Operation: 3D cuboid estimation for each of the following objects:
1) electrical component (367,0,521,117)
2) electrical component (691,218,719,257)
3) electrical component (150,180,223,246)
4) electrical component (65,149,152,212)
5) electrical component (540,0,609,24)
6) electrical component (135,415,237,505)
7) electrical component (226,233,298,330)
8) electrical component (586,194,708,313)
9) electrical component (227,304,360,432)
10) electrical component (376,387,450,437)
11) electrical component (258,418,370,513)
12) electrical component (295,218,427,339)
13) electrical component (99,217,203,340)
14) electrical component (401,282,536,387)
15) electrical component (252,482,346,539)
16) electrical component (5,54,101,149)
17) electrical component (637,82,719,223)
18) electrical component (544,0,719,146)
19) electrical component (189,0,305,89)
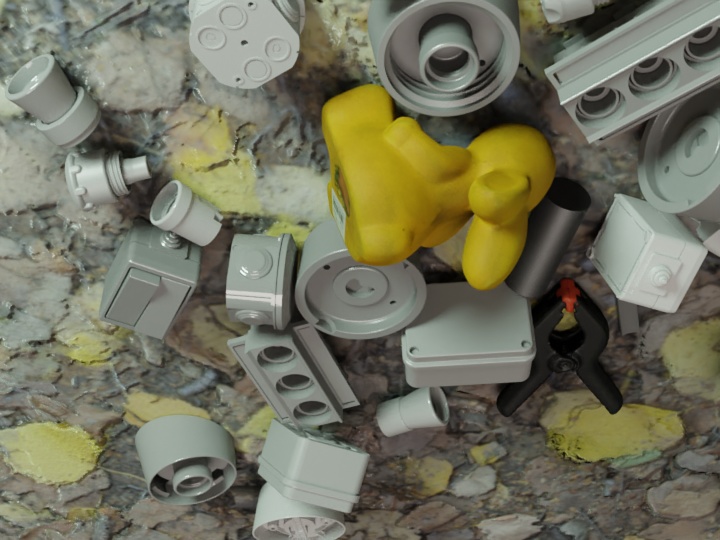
[{"bbox_3d":[0.060,-0.156,0.744,0.108,0.060,0.108,-1,135,-1],"label":"electrical component"},{"bbox_3d":[0.318,-0.051,0.865,0.056,0.050,0.089,26,128,-24],"label":"electrical component"},{"bbox_3d":[-0.139,-0.044,0.864,0.040,0.040,0.046,-36,131,29],"label":"electrical component"},{"bbox_3d":[-0.193,-0.073,0.830,0.062,0.048,0.048,-12,134,1],"label":"electrical component"},{"bbox_3d":[0.151,-0.193,0.723,0.062,0.043,0.043,-14,134,10],"label":"electrical component"},{"bbox_3d":[-0.176,0.194,1.099,0.099,0.064,0.099,-11,139,-10],"label":"electrical component"},{"bbox_3d":[-0.080,0.008,0.890,0.051,0.080,0.080,5,135,1],"label":"electrical component"},{"bbox_3d":[0.234,-0.010,0.863,0.061,0.096,0.061,15,114,-16],"label":"electrical component"},{"bbox_3d":[-0.058,0.084,0.976,0.079,0.063,0.121,-15,133,13],"label":"electrical component"},{"bbox_3d":[0.049,0.139,1.052,0.065,0.044,0.044,-21,132,24],"label":"electrical component"},{"bbox_3d":[-0.047,0.188,1.042,0.078,0.113,0.057,18,87,-19],"label":"electrical component"},{"bbox_3d":[0.000,0.000,0.897,0.108,0.060,0.108,-1,135,-1],"label":"electrical component"},{"bbox_3d":[-0.172,0.006,0.897,0.062,0.061,0.096,19,131,-20],"label":"electrical component"},{"bbox_3d":[0.092,0.054,0.936,0.113,0.078,0.057,-3,149,2],"label":"electrical component"},{"bbox_3d":[-0.065,0.264,1.155,0.099,0.064,0.099,-1,135,-1],"label":"electrical component"},{"bbox_3d":[-0.222,-0.121,0.780,0.045,0.045,0.055,-23,132,20],"label":"electrical component"},{"bbox_3d":[0.264,-0.086,0.791,0.060,0.108,0.108,14,133,-24],"label":"electrical component"},{"bbox_3d":[0.200,-0.150,0.753,0.121,0.063,0.079,-28,129,23],"label":"electrical component"},{"bbox_3d":[-0.078,-0.168,0.734,0.080,0.051,0.080,-1,135,-1],"label":"electrical component"}]
